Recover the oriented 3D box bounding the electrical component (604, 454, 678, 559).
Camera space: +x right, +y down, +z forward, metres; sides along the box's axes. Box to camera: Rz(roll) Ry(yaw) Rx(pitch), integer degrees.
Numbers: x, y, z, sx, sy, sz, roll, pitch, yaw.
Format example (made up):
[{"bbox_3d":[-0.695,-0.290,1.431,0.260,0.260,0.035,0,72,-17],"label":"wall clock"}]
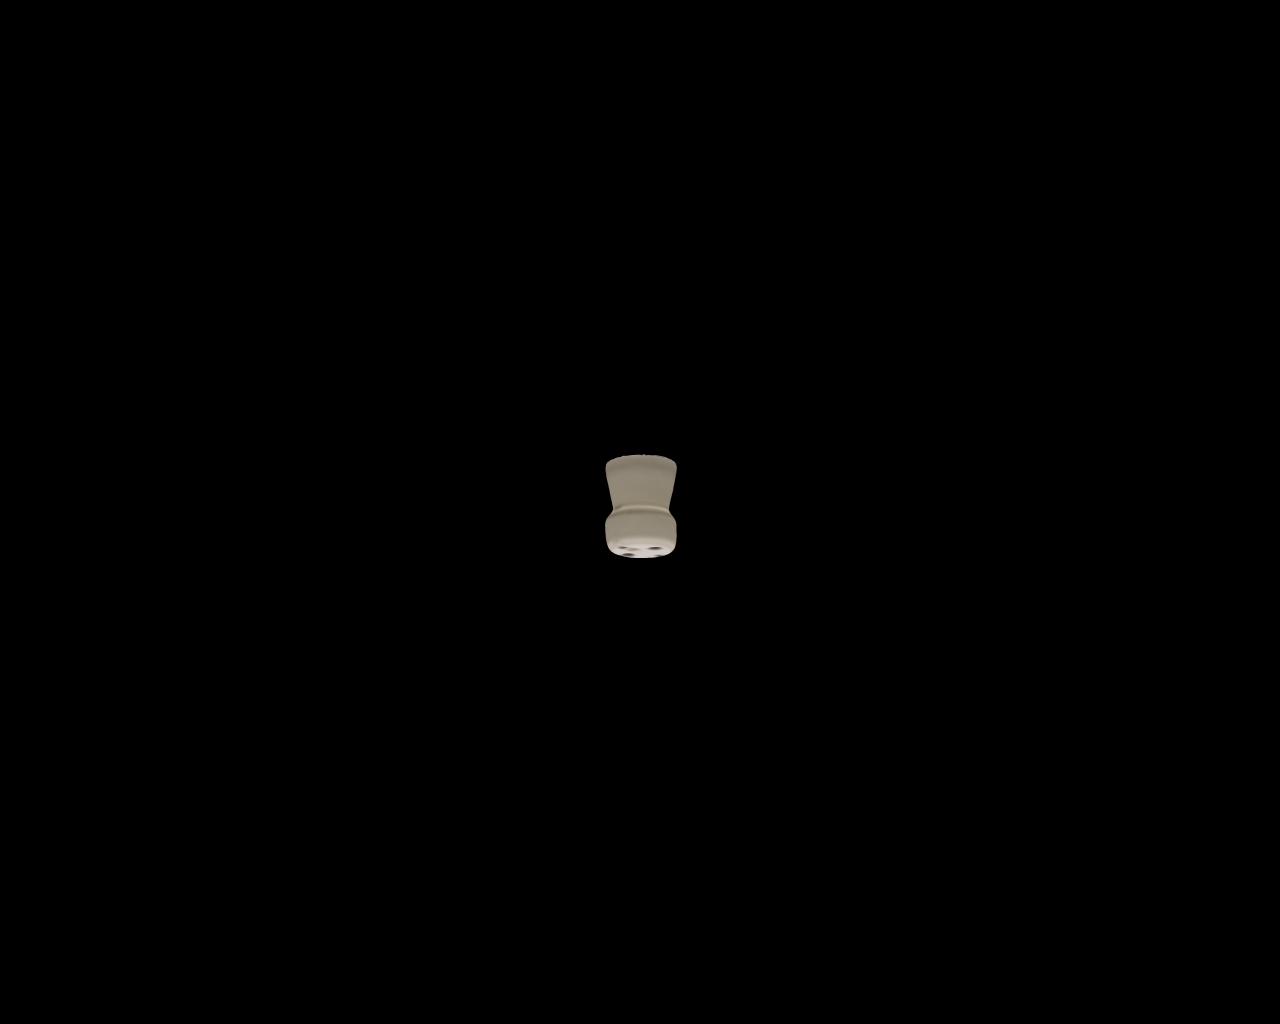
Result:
[{"bbox_3d":[0.001,-0.003,0.650,0.045,0.055,0.045,0,-15,0],"label":"electrical component"}]
